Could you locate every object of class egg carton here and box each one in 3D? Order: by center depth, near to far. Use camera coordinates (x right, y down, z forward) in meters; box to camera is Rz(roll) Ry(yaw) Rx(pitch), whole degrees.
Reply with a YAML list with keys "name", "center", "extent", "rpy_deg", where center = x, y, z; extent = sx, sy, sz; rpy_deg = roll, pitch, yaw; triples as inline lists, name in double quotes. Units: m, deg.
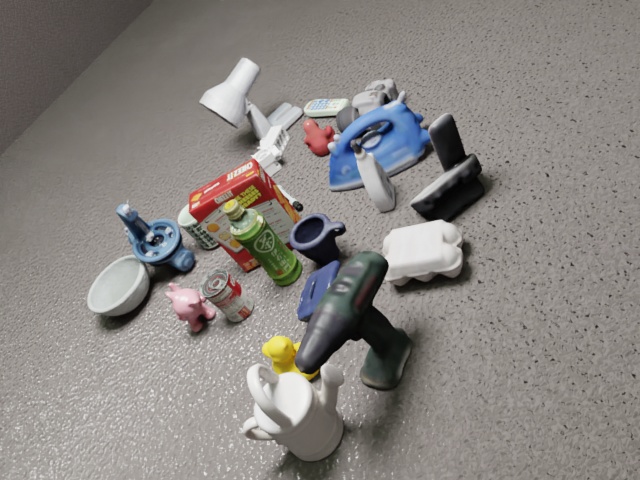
- name: "egg carton"
  center: [0.181, 0.024, 1.018]
  extent: [0.150, 0.070, 0.107]
  rpy_deg: [-13, 46, 26]

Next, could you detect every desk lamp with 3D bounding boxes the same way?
- name: "desk lamp"
  center: [-0.188, -0.361, 1.528]
  extent: [0.203, 0.214, 0.117]
  rpy_deg: [-45, 41, -9]

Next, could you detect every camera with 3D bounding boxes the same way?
- name: "camera"
  center: [0.109, -0.310, 1.358]
  extent: [0.136, 0.101, 0.143]
  rpy_deg: [-6, 49, 31]

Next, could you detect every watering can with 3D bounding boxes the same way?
- name: "watering can"
  center: [-0.043, 0.248, 0.871]
  extent: [0.173, 0.195, 0.100]
  rpy_deg: [-45, 41, -9]

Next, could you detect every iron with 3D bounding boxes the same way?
- name: "iron"
  center: [0.105, -0.211, 1.236]
  extent: [0.258, 0.142, 0.118]
  rpy_deg: [-28, 41, 11]

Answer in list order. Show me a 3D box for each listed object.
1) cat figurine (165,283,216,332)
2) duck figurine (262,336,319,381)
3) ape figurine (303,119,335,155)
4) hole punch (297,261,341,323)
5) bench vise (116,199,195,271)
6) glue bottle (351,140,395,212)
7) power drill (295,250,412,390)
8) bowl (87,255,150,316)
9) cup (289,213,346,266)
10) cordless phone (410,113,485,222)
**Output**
- name: "cat figurine"
  center: [-0.282, 0.131, 1.209]
  extent: [0.067, 0.118, 0.127]
  rpy_deg: [-44, 41, -8]
- name: "duck figurine"
  center: [-0.054, 0.202, 1.005]
  extent: [0.104, 0.086, 0.077]
  rpy_deg: [-1, 52, 35]
- name: "ape figurine"
  center: [-0.008, -0.258, 1.398]
  extent: [0.077, 0.092, 0.076]
  rpy_deg: [-14, 46, 25]
- name: "hole punch"
  center: [0.004, 0.104, 1.052]
  extent: [0.100, 0.091, 0.108]
  rpy_deg: [-9, 48, 29]
- name: "bench vise"
  center: [-0.425, -0.008, 1.360]
  extent: [0.206, 0.220, 0.121]
  rpy_deg: [-5, 50, 32]
- name: "glue bottle"
  center: [0.102, -0.137, 1.144]
  extent: [0.037, 0.174, 0.078]
  rpy_deg: [-16, 45, 23]
- name: "power drill"
  center: [0.062, 0.142, 0.884]
  extent: [0.075, 0.209, 0.230]
  rpy_deg: [2, 54, 36]
- name: "bowl"
  center: [-0.471, 0.122, 1.383]
  extent: [0.167, 0.075, 0.167]
  rpy_deg: [-19, 44, 20]
- name: "cup"
  center: [0.010, 0.004, 1.138]
  extent: [0.117, 0.095, 0.091]
  rpy_deg: [-14, 46, 24]
- name: "cordless phone"
  center: [0.215, -0.134, 1.053]
  extent: [0.147, 0.186, 0.093]
  rpy_deg: [-41, 41, -5]
